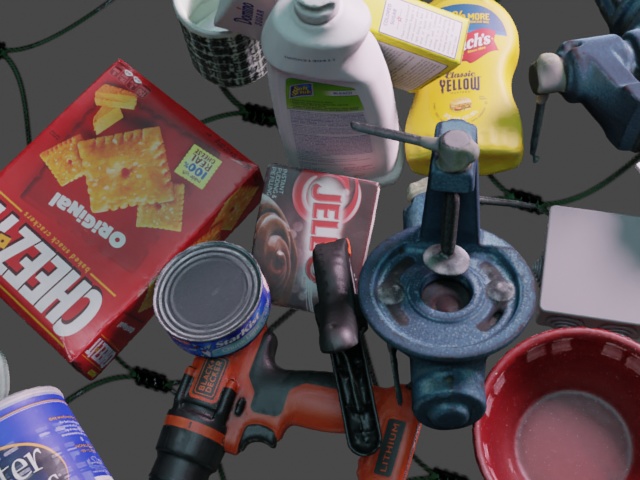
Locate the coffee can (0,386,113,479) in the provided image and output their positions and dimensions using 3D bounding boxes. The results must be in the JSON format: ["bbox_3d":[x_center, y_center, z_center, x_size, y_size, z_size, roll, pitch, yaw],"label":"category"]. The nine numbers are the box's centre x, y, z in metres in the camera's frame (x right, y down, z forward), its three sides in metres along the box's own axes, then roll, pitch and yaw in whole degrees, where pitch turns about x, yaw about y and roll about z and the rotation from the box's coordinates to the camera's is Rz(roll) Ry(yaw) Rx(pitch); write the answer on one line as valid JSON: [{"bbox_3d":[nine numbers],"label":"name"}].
[{"bbox_3d":[-0.199,0.192,0.774,0.102,0.103,0.140,-34,71,-9],"label":"coffee can"}]

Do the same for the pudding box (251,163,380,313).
[{"bbox_3d":[-0.006,0.001,0.851,0.090,0.039,0.113,11,91,8],"label":"pudding box"}]

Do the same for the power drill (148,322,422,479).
[{"bbox_3d":[-0.026,0.152,0.800,0.188,0.057,0.184,16,70,10],"label":"power drill"}]

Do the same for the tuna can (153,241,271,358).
[{"bbox_3d":[-0.081,0.046,0.810,0.086,0.033,0.086,-6,58,10],"label":"tuna can"}]

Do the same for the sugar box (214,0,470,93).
[{"bbox_3d":[0.015,-0.168,0.821,0.176,0.093,0.048,19,77,-17],"label":"sugar box"}]

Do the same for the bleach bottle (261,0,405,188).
[{"bbox_3d":[0.013,-0.116,0.797,0.102,0.251,0.068,-2,69,3],"label":"bleach bottle"}]

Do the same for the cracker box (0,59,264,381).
[{"bbox_3d":[-0.174,-0.021,0.870,0.164,0.072,0.213,39,77,17],"label":"cracker box"}]

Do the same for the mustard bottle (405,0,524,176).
[{"bbox_3d":[0.121,-0.150,0.905,0.096,0.058,0.191,-4,68,14],"label":"mustard bottle"}]

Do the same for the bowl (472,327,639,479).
[{"bbox_3d":[0.192,0.148,0.788,0.162,0.055,0.162,-1,69,3],"label":"bowl"}]

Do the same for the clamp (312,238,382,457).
[{"bbox_3d":[0.014,0.053,0.753,0.039,0.120,0.171,-9,49,-2],"label":"clamp"}]
